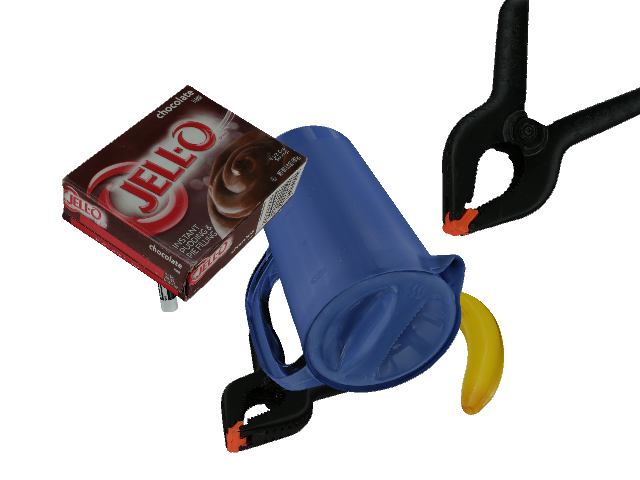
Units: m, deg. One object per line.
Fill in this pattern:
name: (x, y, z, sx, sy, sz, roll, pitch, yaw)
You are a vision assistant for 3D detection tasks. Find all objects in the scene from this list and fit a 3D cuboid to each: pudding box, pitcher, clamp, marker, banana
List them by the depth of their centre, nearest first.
pudding box: (-0.076, -0.030, 0.604, 0.090, 0.039, 0.113, 33, 47, 13)
clamp: (0.146, -0.070, 0.720, 0.120, 0.171, 0.039, 26, -7, 2)
pitcher: (0.009, 0.011, 0.933, 0.149, 0.145, 0.243, -3, 38, -20)
clamp: (-0.031, 0.156, 1.108, 0.165, 0.036, 0.209, 11, 27, 15)
banana: (0.157, 0.107, 1.119, 0.069, 0.037, 0.198, -25, 33, 4)
marker: (-0.176, 0.023, 1.185, 0.020, 0.121, 0.020, -5, 25, 2)
